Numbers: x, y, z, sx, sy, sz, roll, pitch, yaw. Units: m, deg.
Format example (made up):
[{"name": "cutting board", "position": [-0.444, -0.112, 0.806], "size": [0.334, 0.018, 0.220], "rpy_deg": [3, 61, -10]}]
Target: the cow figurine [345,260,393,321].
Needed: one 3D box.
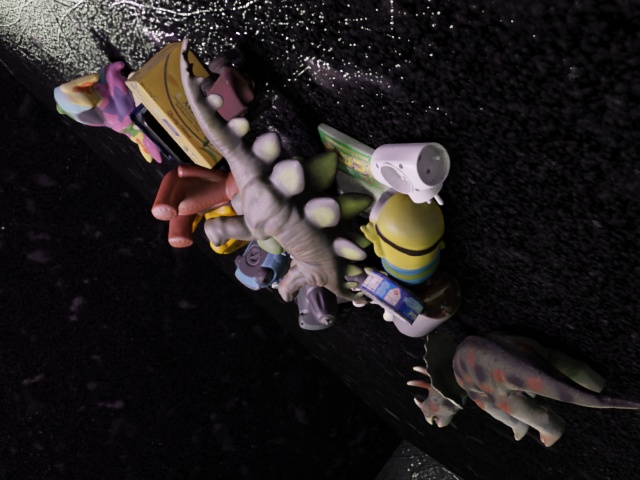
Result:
[{"name": "cow figurine", "position": [0.080, 0.074, 0.983], "size": [0.168, 0.068, 0.098], "rpy_deg": [21, 150, 45]}]

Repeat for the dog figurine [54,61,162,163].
[{"name": "dog figurine", "position": [-0.414, -0.247, 1.114], "size": [0.109, 0.191, 0.219], "rpy_deg": [8, 129, 54]}]

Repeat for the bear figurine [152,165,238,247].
[{"name": "bear figurine", "position": [-0.168, -0.071, 0.920], "size": [0.196, 0.132, 0.120], "rpy_deg": [-2, 144, 3]}]

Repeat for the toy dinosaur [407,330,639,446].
[{"name": "toy dinosaur", "position": [0.255, 0.189, 0.770], "size": [0.192, 0.131, 0.404], "rpy_deg": [31, 156, 5]}]

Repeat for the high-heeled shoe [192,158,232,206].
[{"name": "high-heeled shoe", "position": [-0.147, -0.060, 1.006], "size": [0.249, 0.145, 0.086], "rpy_deg": [44, 160, 4]}]

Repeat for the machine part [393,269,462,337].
[{"name": "machine part", "position": [0.163, 0.102, 0.837], "size": [0.079, 0.079, 0.243], "rpy_deg": [38, 164, 12]}]

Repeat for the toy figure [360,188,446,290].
[{"name": "toy figure", "position": [0.114, 0.002, 0.669], "size": [0.089, 0.082, 0.180], "rpy_deg": [21, 153, 26]}]

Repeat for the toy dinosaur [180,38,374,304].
[{"name": "toy dinosaur", "position": [-0.048, -0.047, 0.713], "size": [0.199, 0.105, 0.470], "rpy_deg": [-21, 130, 34]}]

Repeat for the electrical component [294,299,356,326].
[{"name": "electrical component", "position": [0.016, 0.142, 1.253], "size": [0.115, 0.058, 0.134], "rpy_deg": [44, -154, 24]}]

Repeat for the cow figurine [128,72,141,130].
[{"name": "cow figurine", "position": [-0.310, -0.244, 1.019], "size": [0.127, 0.085, 0.194], "rpy_deg": [39, 162, 16]}]

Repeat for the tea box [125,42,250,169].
[{"name": "tea box", "position": [-0.200, -0.205, 0.828], "size": [0.068, 0.098, 0.169], "rpy_deg": [22, 157, 54]}]

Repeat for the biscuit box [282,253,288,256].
[{"name": "biscuit box", "position": [-0.131, -0.042, 1.193], "size": [0.203, 0.063, 0.059], "rpy_deg": [29, 159, 39]}]

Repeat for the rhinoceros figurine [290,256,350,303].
[{"name": "rhinoceros figurine", "position": [0.003, 0.064, 1.138], "size": [0.190, 0.073, 0.112], "rpy_deg": [45, 166, -17]}]

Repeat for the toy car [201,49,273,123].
[{"name": "toy car", "position": [-0.115, -0.197, 0.722], "size": [0.089, 0.053, 0.202], "rpy_deg": [56, 166, -13]}]

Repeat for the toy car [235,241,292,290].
[{"name": "toy car", "position": [-0.117, 0.041, 1.252], "size": [0.109, 0.161, 0.102], "rpy_deg": [26, 178, 38]}]

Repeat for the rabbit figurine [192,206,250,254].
[{"name": "rabbit figurine", "position": [-0.215, -0.057, 1.089], "size": [0.173, 0.162, 0.122], "rpy_deg": [55, 149, 6]}]

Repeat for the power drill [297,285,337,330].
[{"name": "power drill", "position": [-0.009, 0.085, 0.964], "size": [0.207, 0.086, 0.232], "rpy_deg": [81, 178, -56]}]

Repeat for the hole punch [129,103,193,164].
[{"name": "hole punch", "position": [-0.242, -0.201, 0.901], "size": [0.092, 0.116, 0.142], "rpy_deg": [11, 148, 53]}]

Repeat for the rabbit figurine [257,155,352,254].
[{"name": "rabbit figurine", "position": [-0.028, -0.057, 0.850], "size": [0.170, 0.121, 0.158], "rpy_deg": [13, 144, 29]}]
